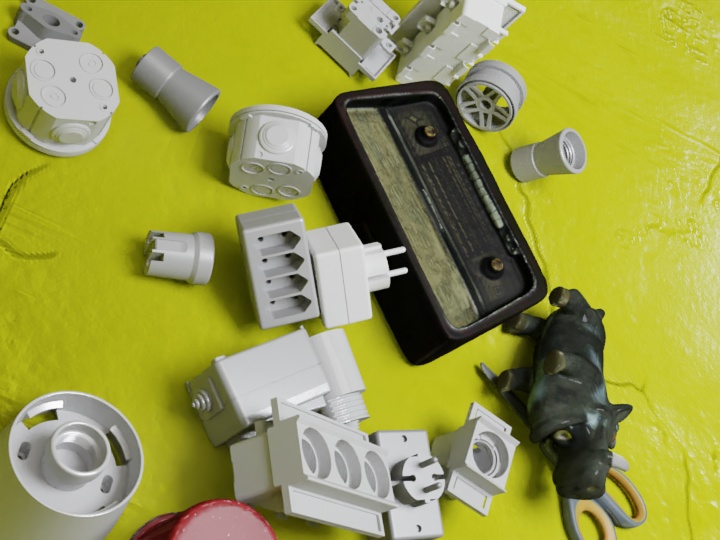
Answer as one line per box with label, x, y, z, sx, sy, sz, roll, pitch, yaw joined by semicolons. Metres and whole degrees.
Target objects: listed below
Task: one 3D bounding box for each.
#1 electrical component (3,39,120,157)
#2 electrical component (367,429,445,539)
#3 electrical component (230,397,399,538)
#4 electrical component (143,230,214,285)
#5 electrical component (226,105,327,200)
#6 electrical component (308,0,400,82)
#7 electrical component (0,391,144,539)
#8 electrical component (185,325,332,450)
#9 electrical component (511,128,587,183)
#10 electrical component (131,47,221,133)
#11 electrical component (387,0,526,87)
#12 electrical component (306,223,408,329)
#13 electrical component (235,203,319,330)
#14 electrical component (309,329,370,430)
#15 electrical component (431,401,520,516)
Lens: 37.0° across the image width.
electrical component;-0.222;-0.130;0.807;0.080;0.051;0.080;13;62;-26
electrical component;0.039;0.161;0.813;0.047;0.076;0.083;4;66;-31
electrical component;-0.032;0.144;0.755;0.121;0.063;0.078;33;41;-53
electrical component;-0.137;-0.010;0.810;0.046;0.040;0.040;7;65;-22
electrical component;-0.068;-0.095;0.867;0.080;0.080;0.051;17;66;-24
electrical component;0.000;-0.217;0.975;0.081;0.064;0.042;42;52;-7
electrical component;-0.195;0.132;0.707;0.099;0.064;0.099;22;45;-23
electrical component;-0.077;0.091;0.784;0.096;0.062;0.061;-19;79;-36
electrical component;0.178;-0.107;1.030;0.044;0.065;0.044;13;72;-44
electrical component;-0.151;-0.148;0.866;0.065;0.044;0.044;39;53;-4
electrical component;0.083;-0.215;0.988;0.079;0.121;0.063;24;60;-20
electrical component;0.000;0.000;0.842;0.077;0.047;0.065;-13;118;-11
electrical component;-0.067;-0.010;0.835;0.047;0.075;0.083;-13;114;-10
electrical component;-0.019;0.091;0.831;0.043;0.043;0.081;-12;75;-35
electrical component;0.086;0.152;0.853;0.042;0.064;0.081;36;53;-18
